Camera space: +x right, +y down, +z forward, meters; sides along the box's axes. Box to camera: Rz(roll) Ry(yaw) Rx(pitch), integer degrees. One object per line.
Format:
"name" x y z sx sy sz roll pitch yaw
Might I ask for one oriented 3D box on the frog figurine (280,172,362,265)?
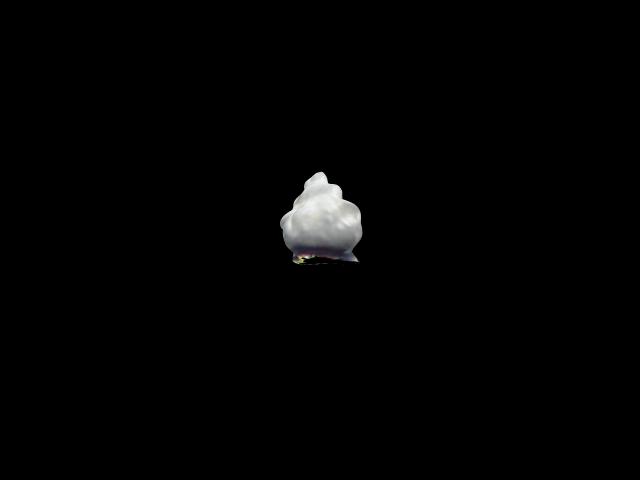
"frog figurine" 0.003 -0.043 0.850 0.137 0.161 0.122 -8 -15 31
